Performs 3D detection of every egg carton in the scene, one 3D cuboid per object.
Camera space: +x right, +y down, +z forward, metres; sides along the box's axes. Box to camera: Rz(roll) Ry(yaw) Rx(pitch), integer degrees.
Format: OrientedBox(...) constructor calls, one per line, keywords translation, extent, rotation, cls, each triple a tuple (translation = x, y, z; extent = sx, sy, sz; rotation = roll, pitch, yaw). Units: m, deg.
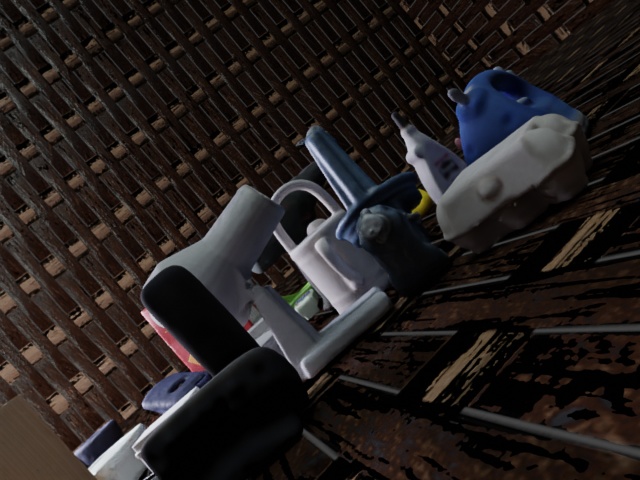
OrientedBox(translation=(0.180, -0.052, 0.542), extent=(0.150, 0.069, 0.107), rotation=(-39, 3, 38), cls="egg carton")

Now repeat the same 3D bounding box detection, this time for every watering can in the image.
OrientedBox(translation=(0.006, 0.004, 0.795), extent=(0.101, 0.194, 0.172), rotation=(-42, 2, -18), cls="watering can")

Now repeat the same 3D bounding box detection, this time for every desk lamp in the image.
OrientedBox(translation=(-0.062, 0.057, 0.656), extent=(0.203, 0.213, 0.118), rotation=(-41, 2, -1), cls="desk lamp")

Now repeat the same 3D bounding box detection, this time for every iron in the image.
OrientedBox(translation=(0.233, -0.153, 0.692), extent=(0.118, 0.141, 0.259), rotation=(-39, 3, 39), cls="iron")

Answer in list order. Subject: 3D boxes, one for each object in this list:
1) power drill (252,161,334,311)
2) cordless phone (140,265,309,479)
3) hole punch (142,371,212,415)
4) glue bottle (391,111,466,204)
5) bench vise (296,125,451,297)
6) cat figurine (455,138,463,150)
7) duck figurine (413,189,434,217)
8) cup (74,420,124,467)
OrientedBox(translation=(-0.010, 0.001, 0.957), extent=(0.230, 0.208, 0.075), rotation=(-42, 3, -28), cls="power drill")
OrientedBox(translation=(-0.113, 0.126, 0.513), extent=(0.147, 0.185, 0.094), rotation=(-41, 2, -7), cls="cordless phone")
OrientedBox(translation=(-0.244, 0.278, 1.027), extent=(0.101, 0.091, 0.109), rotation=(-40, 3, 31), cls="hole punch")
OrientedBox(translation=(0.161, -0.118, 0.834), extent=(0.078, 0.173, 0.037), rotation=(-42, 3, -33), cls="glue bottle")
OrientedBox(translation=(0.061, -0.054, 0.658), extent=(0.121, 0.220, 0.207), rotation=(-41, 2, -5), cls="bench vise")
OrientedBox(translation=(0.257, -0.165, 0.847), extent=(0.128, 0.118, 0.067), rotation=(-41, 2, -2), cls="cat figurine")
OrientedBox(translation=(0.167, -0.078, 1.113), extent=(0.105, 0.086, 0.077), rotation=(-43, 3, -42), cls="duck figurine")
OrientedBox(translation=(-0.410, 0.417, 1.088), extent=(0.118, 0.095, 0.091), rotation=(-42, 2, -23), cls="cup")
